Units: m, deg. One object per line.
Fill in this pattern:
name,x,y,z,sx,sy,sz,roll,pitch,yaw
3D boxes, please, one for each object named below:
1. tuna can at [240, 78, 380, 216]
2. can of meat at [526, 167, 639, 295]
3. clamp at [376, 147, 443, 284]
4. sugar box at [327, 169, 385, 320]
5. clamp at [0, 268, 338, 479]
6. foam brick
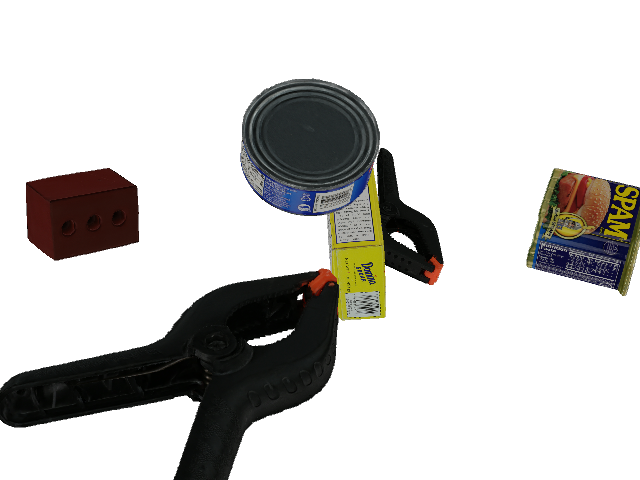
tuna can,-0.007,-0.058,0.669,0.086,0.086,0.034,0,-32,-7
can of meat,0.225,-0.010,0.893,0.084,0.057,0.102,15,45,15
clamp,0.063,-0.026,1.256,0.164,0.036,0.210,-15,51,-28
sugar box,0.028,-0.027,0.916,0.048,0.176,0.093,-3,-42,2
clamp,-0.044,0.067,0.480,0.171,0.039,0.120,-27,50,-31
foam brick,-0.196,-0.023,0.878,0.078,0.053,0.051,-14,30,-33
